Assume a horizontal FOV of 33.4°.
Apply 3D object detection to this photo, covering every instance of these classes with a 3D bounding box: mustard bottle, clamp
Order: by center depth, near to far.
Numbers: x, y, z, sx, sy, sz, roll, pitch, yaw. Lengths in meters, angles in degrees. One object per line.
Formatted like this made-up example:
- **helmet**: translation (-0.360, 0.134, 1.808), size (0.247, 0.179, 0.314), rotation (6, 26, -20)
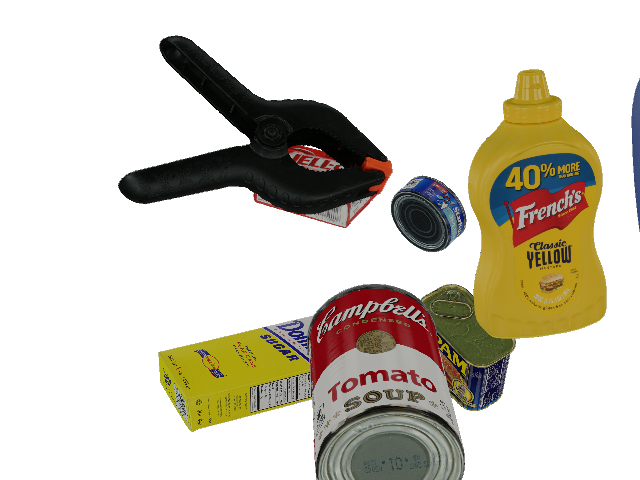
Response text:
- **clamp**: translation (-0.039, -0.071, 0.688), size (0.171, 0.120, 0.039), rotation (7, -19, -13)
- **mustard bottle**: translation (0.157, -0.028, 0.775), size (0.096, 0.191, 0.058), rotation (-8, 17, -6)

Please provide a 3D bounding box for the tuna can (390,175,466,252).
- **tuna can**: translation (0.123, -0.030, 1.227), size (0.033, 0.086, 0.086), rotation (-40, 24, -32)

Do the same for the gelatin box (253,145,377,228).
- **gelatin box**: translation (-0.002, -0.049, 0.900), size (0.089, 0.030, 0.073), rotation (17, 32, 20)

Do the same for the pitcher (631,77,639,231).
- **pitcher**: translation (0.254, -0.018, 0.602), size (0.149, 0.243, 0.144), rotation (-1, 22, 17)

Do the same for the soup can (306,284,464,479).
- **soup can**: translation (0.028, 0.076, 0.510), size (0.068, 0.068, 0.102), rotation (0, 29, -2)

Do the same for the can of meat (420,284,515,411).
- **can of meat**: translation (0.141, 0.108, 1.058), size (0.057, 0.084, 0.102), rotation (-28, 52, -22)

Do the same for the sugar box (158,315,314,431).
- **sugar box**: translation (-0.063, 0.129, 1.064), size (0.176, 0.048, 0.093), rotation (-14, 31, -21)
